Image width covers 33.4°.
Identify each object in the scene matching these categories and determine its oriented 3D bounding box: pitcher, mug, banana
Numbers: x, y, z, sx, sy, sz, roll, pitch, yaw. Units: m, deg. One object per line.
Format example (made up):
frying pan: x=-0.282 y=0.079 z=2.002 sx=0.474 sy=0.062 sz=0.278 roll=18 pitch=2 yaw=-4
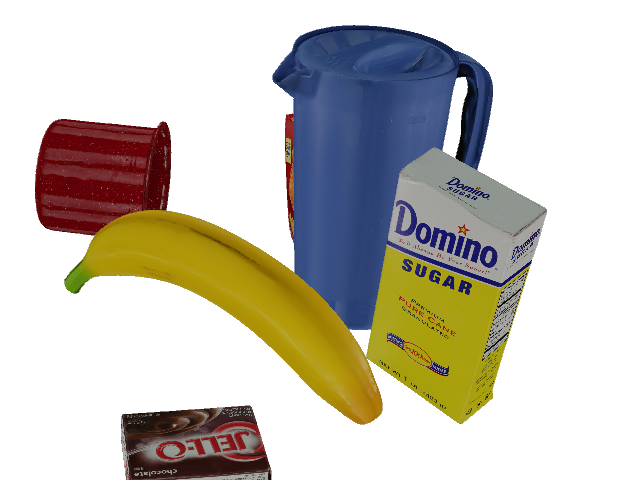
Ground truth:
pitcher: x=0.047 y=-0.051 z=0.902 sx=0.149 sy=0.243 sz=0.144 roll=16 pitch=31 yaw=20
mug: x=-0.156 y=-0.046 z=0.785 sx=0.081 sy=0.093 sz=0.117 roll=6 pitch=13 yaw=1
banana: x=-0.049 y=0.029 z=0.567 sx=0.198 sy=0.070 sz=0.037 roll=23 pitch=36 yaw=20

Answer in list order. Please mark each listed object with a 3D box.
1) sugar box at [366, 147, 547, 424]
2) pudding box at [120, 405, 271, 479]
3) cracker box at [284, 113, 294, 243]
sugar box: x=0.087 y=0.034 z=0.728 sx=0.093 sy=0.176 sz=0.048 roll=32 pitch=48 yaw=28
pudding box: x=-0.102 y=0.176 z=0.863 sx=0.113 sy=0.039 sz=0.090 roll=-4 pitch=25 yaw=-13
cracker box: x=0.010 y=-0.042 z=1.172 sx=0.072 sy=0.164 sz=0.214 roll=-5 pitch=18 yaw=-8
